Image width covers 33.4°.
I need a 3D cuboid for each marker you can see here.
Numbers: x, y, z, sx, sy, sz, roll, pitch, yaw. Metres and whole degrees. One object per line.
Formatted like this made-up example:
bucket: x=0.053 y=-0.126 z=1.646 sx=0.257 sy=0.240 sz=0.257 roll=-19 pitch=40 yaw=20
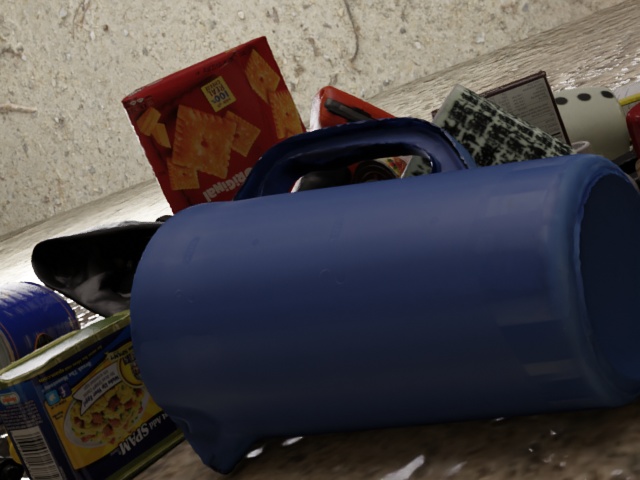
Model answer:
marker: x=-0.228 y=0.152 z=0.721 sx=0.020 sy=0.020 sz=0.121 roll=-28 pitch=12 yaw=-34

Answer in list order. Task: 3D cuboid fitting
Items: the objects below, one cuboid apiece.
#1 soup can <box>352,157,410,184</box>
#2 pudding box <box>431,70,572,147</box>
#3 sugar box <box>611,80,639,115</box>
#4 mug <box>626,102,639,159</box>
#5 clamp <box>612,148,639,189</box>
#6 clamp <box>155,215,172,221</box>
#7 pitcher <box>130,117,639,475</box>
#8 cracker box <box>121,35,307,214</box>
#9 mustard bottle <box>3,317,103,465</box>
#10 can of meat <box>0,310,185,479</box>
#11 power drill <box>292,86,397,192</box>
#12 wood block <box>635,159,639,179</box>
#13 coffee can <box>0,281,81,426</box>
soup can: x=0.082 y=-0.065 z=1.074 sx=0.069 sy=0.068 sz=0.102 roll=-13 pitch=13 yaw=42
pudding box: x=0.139 y=-0.055 z=0.773 sx=0.090 sy=0.113 sz=0.039 roll=-19 pitch=6 yaw=12
sugar box: x=0.292 y=-0.120 z=0.993 sx=0.176 sy=0.048 sz=0.093 roll=-21 pitch=9 yaw=28
mug: x=0.235 y=-0.054 z=0.654 sx=0.093 sy=0.081 sz=0.117 roll=-21 pitch=10 yaw=5
clamp: x=0.257 y=-0.060 z=0.765 sx=0.120 sy=0.039 sz=0.171 roll=-19 pitch=15 yaw=44
clamp: x=-0.089 y=0.019 z=1.023 sx=0.210 sy=0.036 sz=0.164 roll=-7 pitch=37 yaw=21
pitcher: x=0.035 y=0.021 z=0.521 sx=0.243 sy=0.149 sz=0.144 roll=-10 pitch=15 yaw=38
cracker box: x=-0.090 y=-0.080 z=1.099 sx=0.164 sy=0.213 sz=0.072 roll=-15 pitch=14 yaw=34
mustard bottle: x=-0.162 y=0.103 z=0.726 sx=0.096 sy=0.058 sz=0.191 roll=-13 pitch=12 yaw=12
can of meat: x=-0.136 y=0.099 z=0.629 sx=0.058 sy=0.084 sz=0.101 roll=-15 pitch=11 yaw=42
power drill: x=-0.014 y=-0.008 z=0.738 sx=0.184 sy=0.057 sz=0.187 roll=-158 pitch=91 yaw=-82
wood block: x=0.250 y=-0.041 z=0.525 sx=0.090 sy=0.091 sz=0.205 roll=-12 pitch=14 yaw=46
coffee can: x=-0.252 y=0.089 z=0.809 sx=0.103 sy=0.103 sz=0.140 roll=-20 pitch=1 yaw=9
